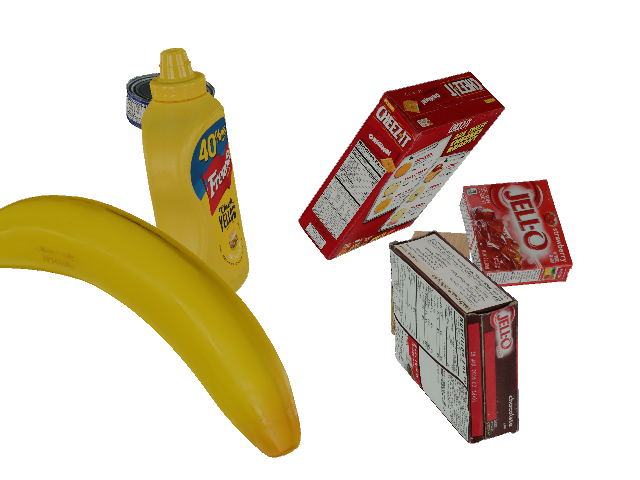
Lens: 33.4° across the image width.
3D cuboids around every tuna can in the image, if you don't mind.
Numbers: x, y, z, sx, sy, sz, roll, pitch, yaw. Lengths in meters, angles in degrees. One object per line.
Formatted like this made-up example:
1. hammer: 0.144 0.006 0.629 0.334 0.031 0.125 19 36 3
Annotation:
1. tuna can: -0.147 -0.134 1.043 0.086 0.034 0.086 5 27 -3

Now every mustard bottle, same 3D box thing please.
1. mustard bottle: -0.097 -0.050 0.811 0.058 0.191 0.096 1 24 18

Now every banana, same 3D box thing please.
1. banana: -0.085 0.026 0.485 0.198 0.070 0.037 24 13 19

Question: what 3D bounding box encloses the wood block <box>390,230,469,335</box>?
1. wood block: 0.170 0.064 1.628 0.091 0.090 0.206 4 22 13

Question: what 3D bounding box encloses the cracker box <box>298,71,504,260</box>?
1. cracker box: 0.088 -0.086 1.217 0.163 0.072 0.214 -21 -25 -45

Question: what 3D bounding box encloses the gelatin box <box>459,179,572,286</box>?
1. gelatin box: 0.158 -0.007 0.873 0.073 0.089 0.030 -5 -35 -4

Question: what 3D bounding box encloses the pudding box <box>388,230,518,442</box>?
1. pudding box: 0.081 0.057 0.658 0.039 0.090 0.114 -13 26 -18
